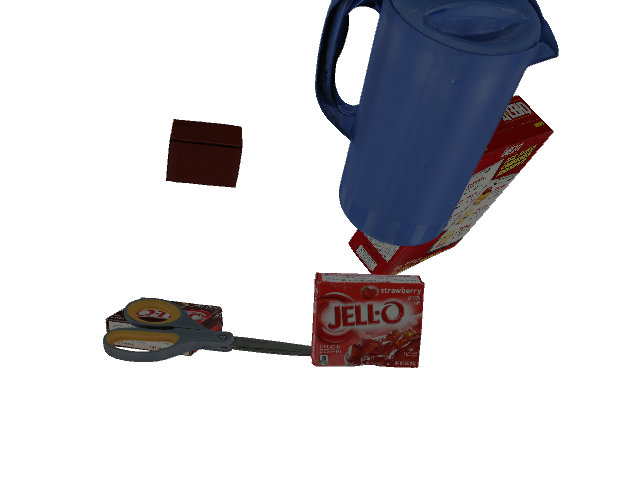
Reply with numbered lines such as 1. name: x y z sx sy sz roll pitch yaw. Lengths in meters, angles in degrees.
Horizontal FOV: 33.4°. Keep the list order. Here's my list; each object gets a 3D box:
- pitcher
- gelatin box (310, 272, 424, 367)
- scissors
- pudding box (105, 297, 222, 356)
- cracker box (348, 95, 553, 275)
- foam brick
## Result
1. pitcher: 0.082 -0.114 0.925 0.144 0.243 0.149 -21 56 -32
2. gelatin box: 0.038 0.066 0.875 0.089 0.073 0.030 2 14 -4
3. scissors: -0.101 0.083 0.996 0.201 0.016 0.096 -2 32 -10
4. pudding box: -0.185 0.102 1.273 0.114 0.039 0.090 3 14 19
5. cracker box: 0.146 -0.061 1.231 0.163 0.072 0.214 -22 -25 -46
6. foam brick: -0.125 -0.095 1.155 0.078 0.051 0.053 6 30 -6
